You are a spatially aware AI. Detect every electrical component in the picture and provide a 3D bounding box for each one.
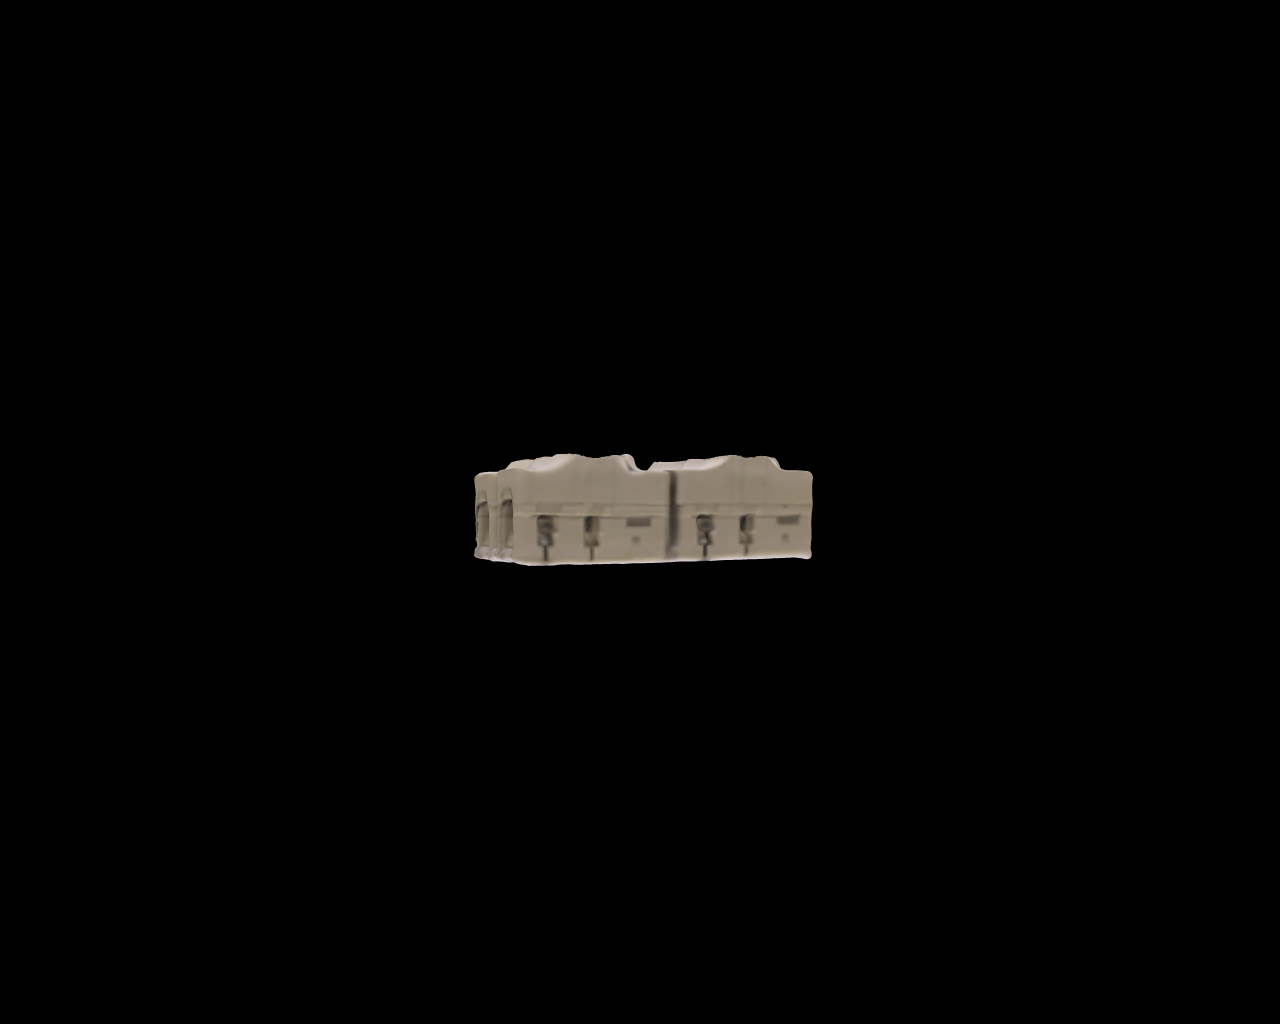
[{"bbox_3d":[0.001,-0.003,0.650,0.186,0.060,0.105,0,0,-21],"label":"electrical component"}]
